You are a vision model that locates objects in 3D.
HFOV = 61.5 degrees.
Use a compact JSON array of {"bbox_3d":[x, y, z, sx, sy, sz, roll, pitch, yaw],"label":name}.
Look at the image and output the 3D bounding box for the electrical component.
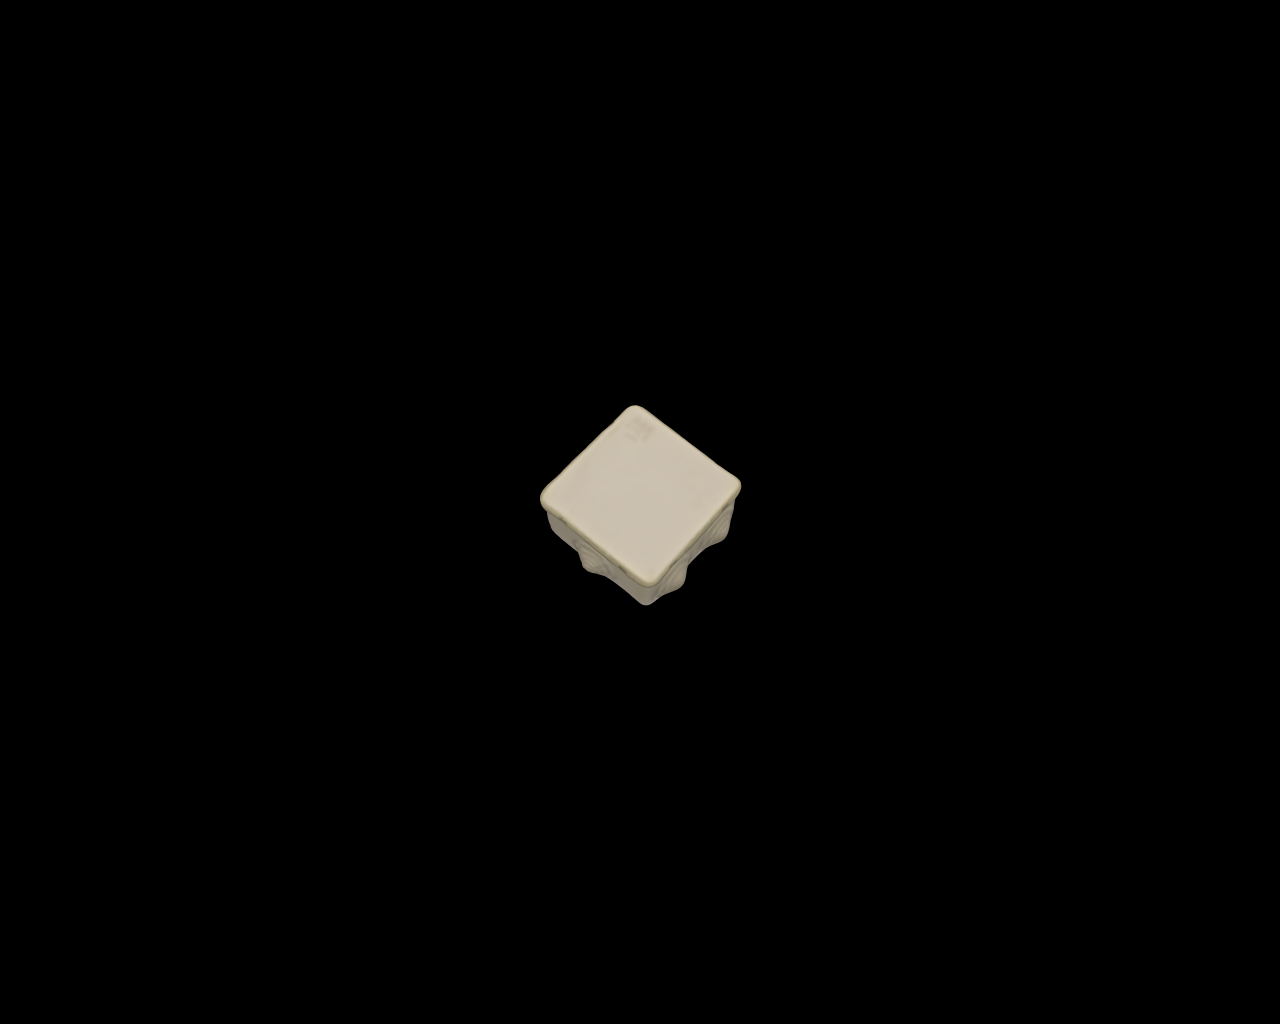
[{"bbox_3d":[0.001,-0.003,0.650,0.100,0.100,0.048,38,-19,16],"label":"electrical component"}]
